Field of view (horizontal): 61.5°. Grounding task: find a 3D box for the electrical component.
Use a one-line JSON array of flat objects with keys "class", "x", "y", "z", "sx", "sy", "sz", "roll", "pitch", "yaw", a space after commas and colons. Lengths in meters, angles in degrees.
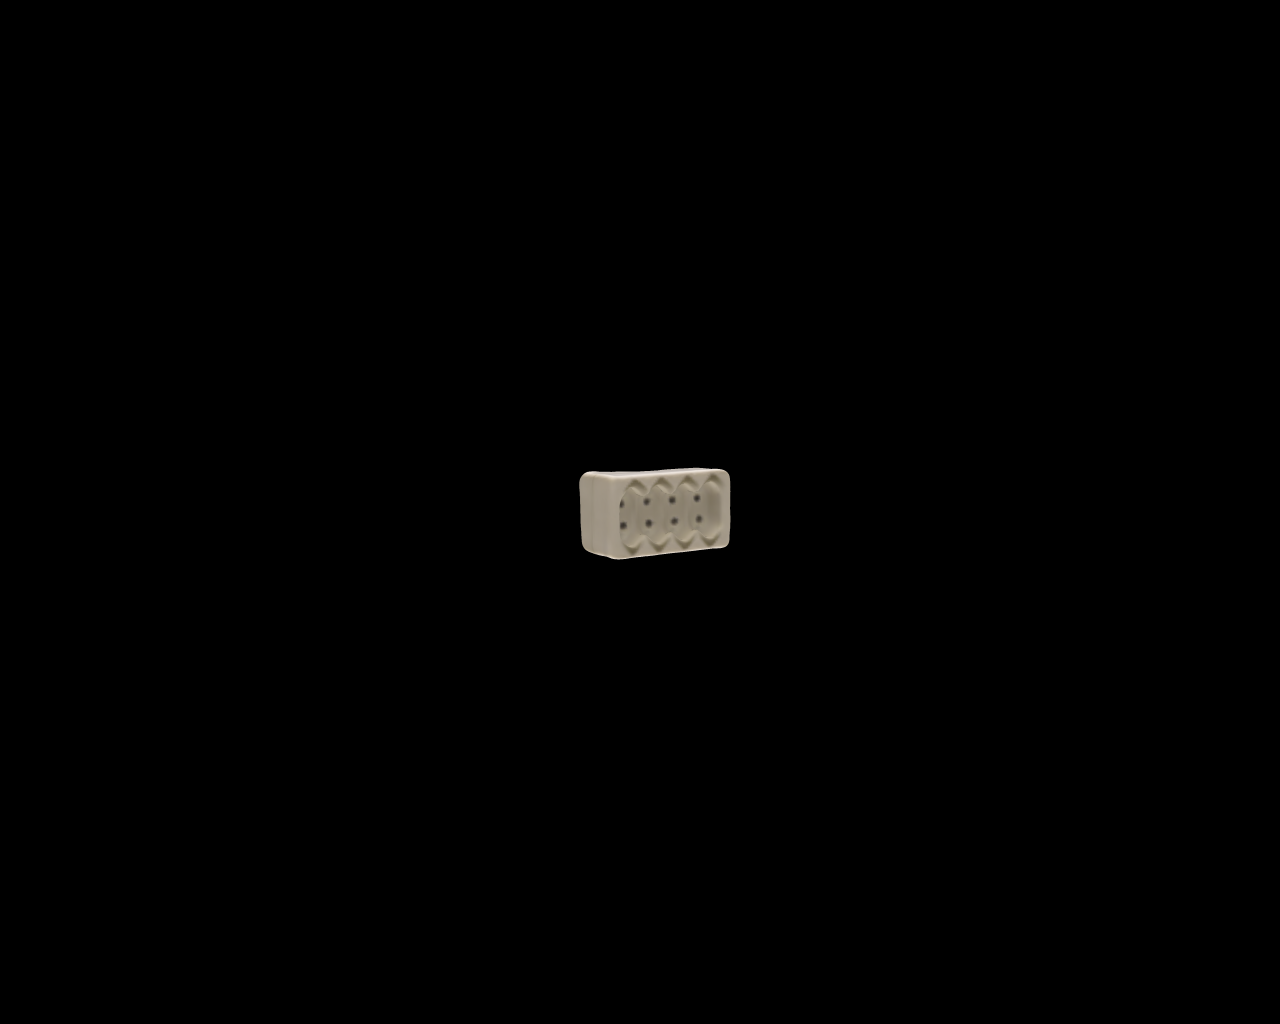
[{"class": "electrical component", "x": 0.001, "y": -0.003, "z": 0.650, "sx": 0.083, "sy": 0.047, "sz": 0.076, "roll": -4, "pitch": 8, "yaw": -29}]
